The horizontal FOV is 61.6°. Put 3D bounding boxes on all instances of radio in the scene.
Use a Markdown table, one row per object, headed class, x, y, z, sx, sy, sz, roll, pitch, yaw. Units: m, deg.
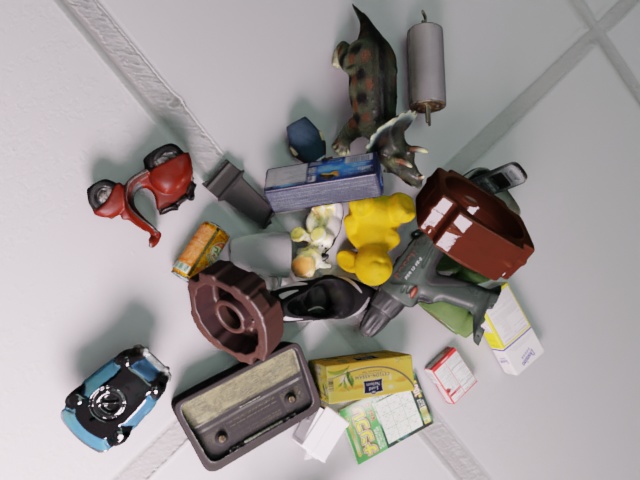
| class | x | y | z | sx | sy | sz | roll | pitch | yaw |
| --- | --- | --- | --- | --- | --- | --- | --- | --- | --- |
| radio | -0.121 | 0.277 | 0.911 | 0.230 | 0.073 | 0.131 | -24 | 92 | -21 |

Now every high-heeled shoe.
| class | x | y | z | sx | sy | sz | roll | pitch | yaw |
| --- | --- | --- | --- | --- | --- | --- | --- | --- | --- |
| high-heeled shoe | 0.019 | 0.104 | 0.948 | 0.249 | 0.145 | 0.086 | -5 | 86 | -19 |

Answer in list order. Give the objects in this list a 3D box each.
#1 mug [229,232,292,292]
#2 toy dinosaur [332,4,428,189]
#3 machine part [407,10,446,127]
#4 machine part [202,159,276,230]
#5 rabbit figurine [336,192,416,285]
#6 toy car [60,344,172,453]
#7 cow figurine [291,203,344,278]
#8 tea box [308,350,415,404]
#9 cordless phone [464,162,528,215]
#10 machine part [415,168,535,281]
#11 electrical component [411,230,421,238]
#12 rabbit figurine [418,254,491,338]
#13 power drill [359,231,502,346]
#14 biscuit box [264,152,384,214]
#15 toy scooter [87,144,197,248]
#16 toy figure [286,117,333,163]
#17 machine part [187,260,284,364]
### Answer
| class | x | y | z | sx | sy | sz | roll | pitch | yaw |
| --- | --- | --- | --- | --- | --- | --- | --- | --- | --- |
| mug | -0.108 | 0.037 | 0.950 | 0.107 | 0.081 | 0.109 | 4 | 88 | -10 |
| toy dinosaur | 0.100 | -0.288 | 1.003 | 0.131 | 0.192 | 0.404 | -7 | 87 | -23 |
| machine part | 0.222 | -0.356 | 1.118 | 0.079 | 0.079 | 0.243 | 1 | 82 | -21 |
| machine part | -0.138 | -0.078 | 0.970 | 0.139 | 0.039 | 0.084 | 43 | 66 | -9 |
| rabbit figurine | 0.088 | 0.007 | 0.980 | 0.122 | 0.162 | 0.173 | 12 | 57 | -20 |
| toy car | -0.308 | 0.232 | 0.831 | 0.109 | 0.103 | 0.161 | 44 | 81 | -8 |
| cow figurine | -0.004 | -0.002 | 0.990 | 0.068 | 0.098 | 0.167 | 11 | 75 | 26 |
| tea box | 0.074 | 0.245 | 0.977 | 0.169 | 0.098 | 0.068 | -1 | 84 | -23 |
| cordless phone | 0.365 | -0.088 | 1.081 | 0.089 | 0.184 | 0.146 | -44 | 99 | -24 |
| machine part | 0.275 | -0.030 | 0.977 | 0.201 | 0.201 | 0.087 | 28 | 119 | -8 |
| electrical component | 0.237 | -0.014 | 1.108 | 0.094 | 0.021 | 0.063 | -29 | 94 | -14 |
| rabbit figurine | 0.275 | 0.084 | 1.065 | 0.159 | 0.121 | 0.170 | 38 | 87 | 10 |
| power drill | 0.207 | 0.113 | 0.977 | 0.208 | 0.086 | 0.232 | 25 | 82 | 24 |
| biscuit box | 0.008 | -0.099 | 0.936 | 0.203 | 0.062 | 0.059 | -7 | 51 | 13 |
| toy scooter | -0.277 | -0.068 | 0.896 | 0.184 | 0.075 | 0.135 | -35 | 96 | -18 |
| toy figure | -0.007 | -0.157 | 1.017 | 0.154 | 0.064 | 0.058 | 61 | 31 | -10 |
| machine part | -0.136 | 0.116 | 0.873 | 0.179 | 0.179 | 0.056 | 55 | 47 | -7 |
